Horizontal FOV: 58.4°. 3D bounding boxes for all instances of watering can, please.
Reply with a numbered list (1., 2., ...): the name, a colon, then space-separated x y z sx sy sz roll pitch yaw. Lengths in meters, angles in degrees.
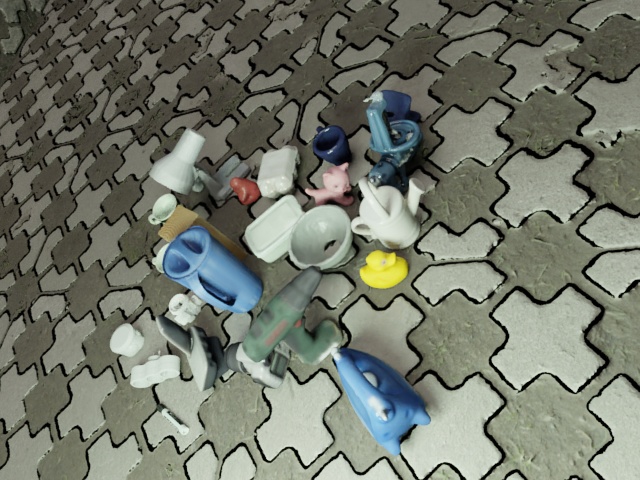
1. watering can: 0.142 -0.072 1.228 0.173 0.195 0.100 -45 48 0

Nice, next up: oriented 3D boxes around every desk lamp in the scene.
1. desk lamp: -0.341 -0.201 1.606 0.203 0.214 0.117 -49 48 -3

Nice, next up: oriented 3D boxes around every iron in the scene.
1. iron: 0.083 0.271 1.083 0.118 0.142 0.257 -45 48 0

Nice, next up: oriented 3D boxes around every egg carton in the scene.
1. egg carton: -0.110 -0.185 1.545 0.107 0.070 0.150 -10 57 27

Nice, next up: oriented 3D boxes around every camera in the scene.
1. camera: -0.145 0.245 1.272 0.136 0.101 0.143 -1 61 32

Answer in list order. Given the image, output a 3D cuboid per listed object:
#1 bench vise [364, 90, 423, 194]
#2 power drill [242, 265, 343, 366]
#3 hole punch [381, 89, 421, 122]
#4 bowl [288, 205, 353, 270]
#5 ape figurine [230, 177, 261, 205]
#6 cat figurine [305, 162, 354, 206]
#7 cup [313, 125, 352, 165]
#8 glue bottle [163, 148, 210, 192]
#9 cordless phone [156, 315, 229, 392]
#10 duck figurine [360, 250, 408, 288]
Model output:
1. bench vise: 0.158 -0.216 1.293 0.121 0.220 0.207 -7 58 29
2. power drill: -0.042 0.172 1.180 0.229 0.209 0.075 -44 48 1
3. hole punch: 0.181 -0.309 1.424 0.108 0.091 0.101 24 76 40
4. bowl: 0.012 0.005 1.343 0.167 0.075 0.167 -16 54 24
5. ape figurine: -0.212 -0.142 1.568 0.076 0.092 0.078 -11 56 27
6. cat figurine: 0.026 -0.132 1.392 0.127 0.118 0.067 -22 52 20
7. cup: 0.034 -0.238 1.470 0.091 0.095 0.117 -39 48 5
8. glue bottle: -0.398 -0.216 1.678 0.037 0.174 0.078 8 66 36
9. cordless phone: -0.306 0.254 1.312 0.094 0.186 0.147 -41 48 3
10. duck figurine: 0.128 0.055 1.230 0.104 0.086 0.077 -16 54 24
